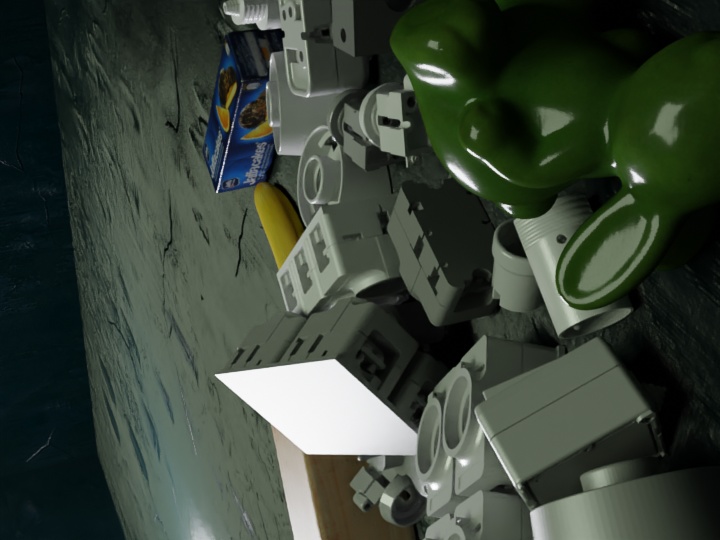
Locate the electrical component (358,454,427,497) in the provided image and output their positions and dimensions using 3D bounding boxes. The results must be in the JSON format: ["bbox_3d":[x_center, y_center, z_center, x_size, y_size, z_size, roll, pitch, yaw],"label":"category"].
[{"bbox_3d":[0.029,0.138,0.857,0.138,0.074,0.052,-151,53,-64],"label":"electrical component"}]

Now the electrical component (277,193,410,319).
[{"bbox_3d":[0.000,0.000,0.835,0.150,0.089,0.061,131,126,-64],"label":"electrical component"}]

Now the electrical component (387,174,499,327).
[{"bbox_3d":[0.059,-0.012,0.733,0.055,0.050,0.089,108,144,-53],"label":"electrical component"}]

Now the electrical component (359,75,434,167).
[{"bbox_3d":[0.031,-0.108,0.764,0.055,0.048,0.066,22,121,57],"label":"electrical component"}]

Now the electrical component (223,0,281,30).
[{"bbox_3d":[-0.078,-0.230,0.928,0.043,0.081,0.043,169,90,-69],"label":"electrical component"}]

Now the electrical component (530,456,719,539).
[{"bbox_3d":[0.137,0.127,0.533,0.108,0.108,0.060,126,136,-63],"label":"electrical component"}]

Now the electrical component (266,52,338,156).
[{"bbox_3d":[-0.050,-0.149,0.958,0.099,0.064,0.099,176,90,-81],"label":"electrical component"}]

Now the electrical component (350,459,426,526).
[{"bbox_3d":[0.029,0.184,0.907,0.048,0.066,0.055,38,178,-37],"label":"electrical component"}]

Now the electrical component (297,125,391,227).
[{"bbox_3d":[-0.011,-0.072,0.898,0.099,0.064,0.099,-8,81,63],"label":"electrical component"}]

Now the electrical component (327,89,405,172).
[{"bbox_3d":[0.006,-0.111,0.828,0.055,0.048,0.066,41,139,47],"label":"electrical component"}]

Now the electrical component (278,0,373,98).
[{"bbox_3d":[-0.025,-0.188,0.845,0.054,0.059,0.095,-150,52,-63],"label":"electrical component"}]

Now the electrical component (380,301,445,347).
[{"bbox_3d":[0.037,0.043,0.825,0.040,0.046,0.040,168,90,-69],"label":"electrical component"}]

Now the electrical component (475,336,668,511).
[{"bbox_3d":[0.118,0.081,0.580,0.061,0.096,0.061,62,-177,38],"label":"electrical component"}]

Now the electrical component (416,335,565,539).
[{"bbox_3d":[0.077,0.146,0.657,0.105,0.060,0.186,121,157,-60],"label":"electrical component"}]

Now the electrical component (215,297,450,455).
[{"bbox_3d":[-0.015,0.083,0.812,0.105,0.060,0.186,44,152,-19],"label":"electrical component"}]

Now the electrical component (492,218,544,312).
[{"bbox_3d":[0.099,-0.002,0.652,0.046,0.040,0.040,92,156,-44],"label":"electrical component"}]

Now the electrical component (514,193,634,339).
[{"bbox_3d":[0.116,-0.007,0.598,0.043,0.043,0.081,124,131,-62],"label":"electrical component"}]
